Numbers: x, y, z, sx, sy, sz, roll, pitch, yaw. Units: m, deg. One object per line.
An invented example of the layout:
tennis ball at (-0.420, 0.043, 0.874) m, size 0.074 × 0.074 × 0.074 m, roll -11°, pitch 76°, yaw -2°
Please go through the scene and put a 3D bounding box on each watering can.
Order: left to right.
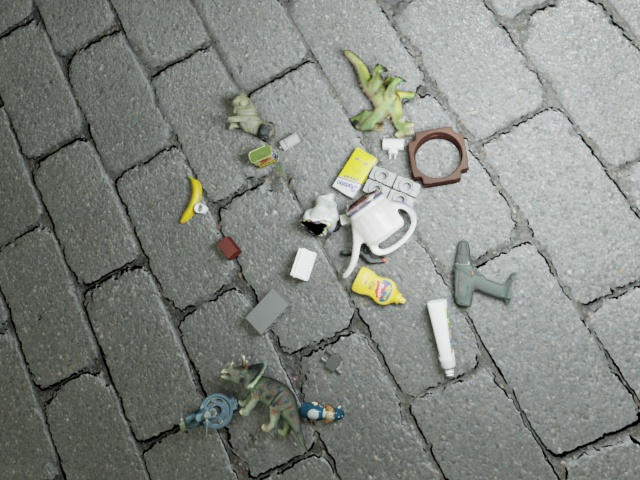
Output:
watering can at (0.172, -0.034, 1.833) m, size 0.347 × 0.104 × 0.225 m, roll -36°, pitch 87°, yaw 4°

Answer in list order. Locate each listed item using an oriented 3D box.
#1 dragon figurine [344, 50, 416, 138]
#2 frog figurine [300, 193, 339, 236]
dragon figurine at (0.202, -0.526, 1.950) m, size 0.413 × 0.122 × 0.241 m, roll 36°, pitch 98°, yaw 16°
frog figurine at (0.006, -0.097, 1.933) m, size 0.137 × 0.120 × 0.163 m, roll -8°, pitch 42°, yaw 26°
